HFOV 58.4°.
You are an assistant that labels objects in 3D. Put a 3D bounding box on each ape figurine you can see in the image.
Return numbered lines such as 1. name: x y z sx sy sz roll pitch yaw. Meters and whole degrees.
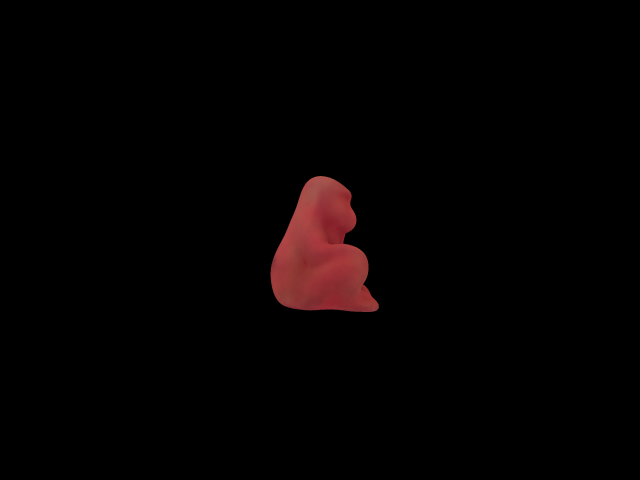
1. ape figurine: 0.004 0.001 0.400 0.076 0.092 0.078 0 4 7
